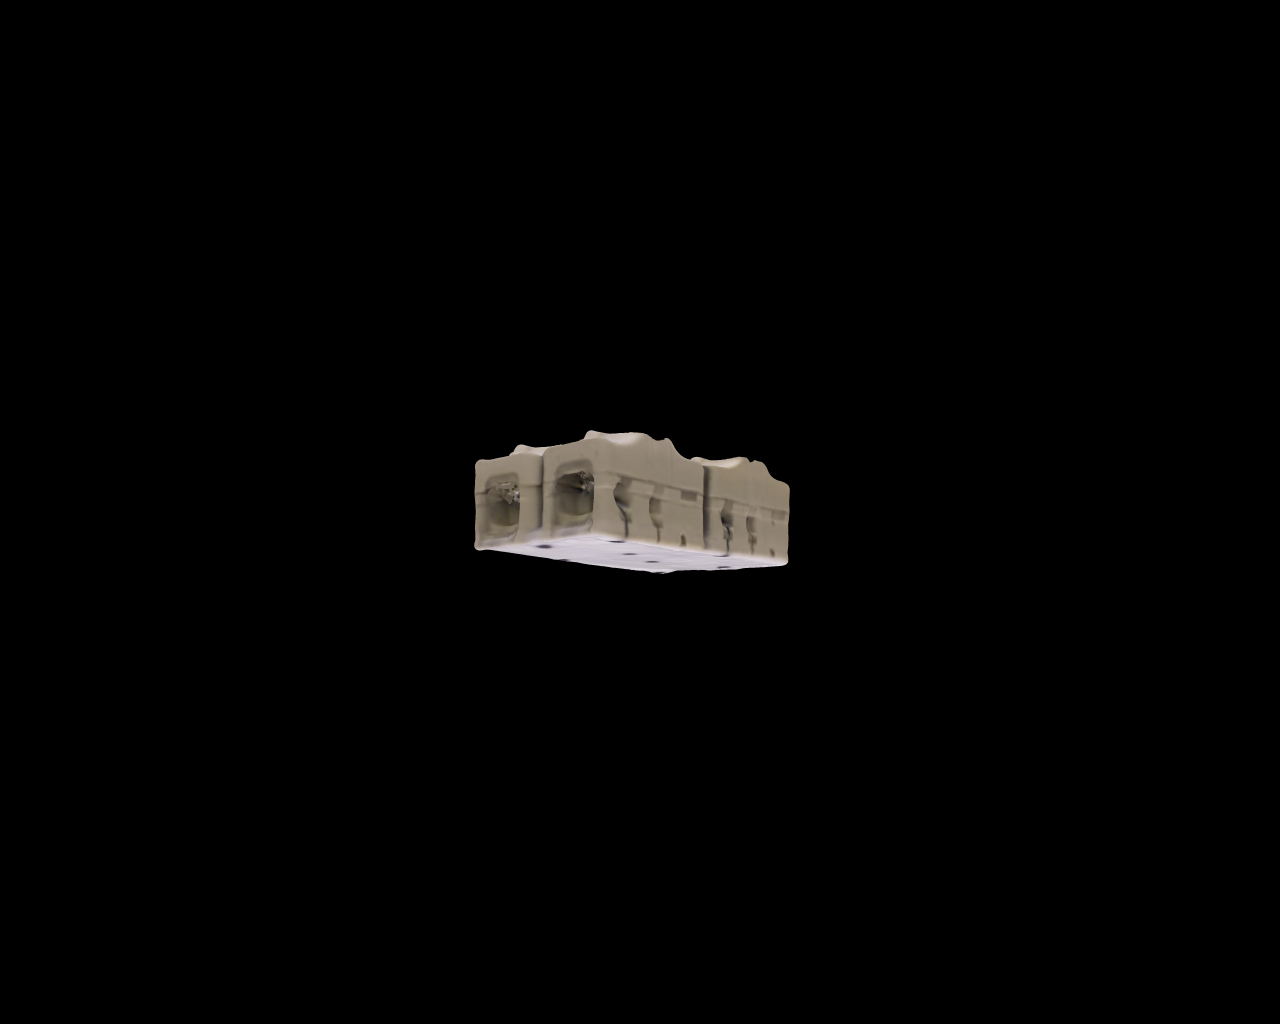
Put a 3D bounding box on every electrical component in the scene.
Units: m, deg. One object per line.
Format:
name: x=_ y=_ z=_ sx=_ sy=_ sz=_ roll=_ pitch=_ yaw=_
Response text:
electrical component: x=0.001 y=-0.003 z=0.650 sx=0.105 sy=0.060 sz=0.186 roll=-7 pitch=-11 yaw=39
